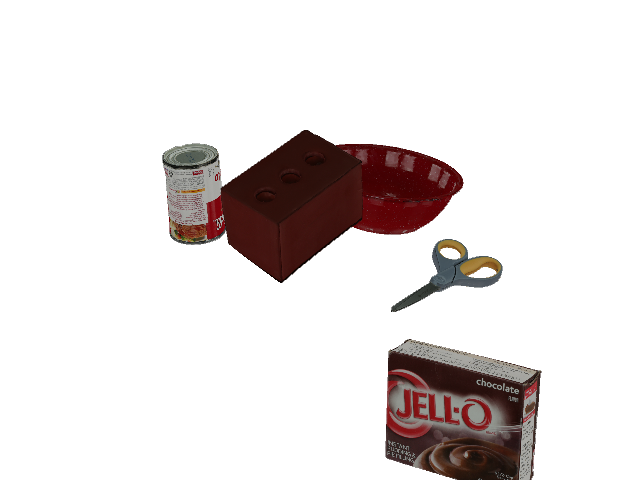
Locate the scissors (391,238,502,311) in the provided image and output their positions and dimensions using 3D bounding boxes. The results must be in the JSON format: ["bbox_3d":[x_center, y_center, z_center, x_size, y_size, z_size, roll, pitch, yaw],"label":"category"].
[{"bbox_3d":[0.133,0.038,1.272,0.201,0.016,0.096,-10,40,-37],"label":"scissors"}]

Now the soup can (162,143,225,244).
[{"bbox_3d":[-0.150,-0.056,1.262,0.068,0.102,0.068,-2,28,1],"label":"soup can"}]

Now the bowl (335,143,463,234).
[{"bbox_3d":[0.065,-0.049,1.110,0.162,0.055,0.162,6,23,-3],"label":"bowl"}]

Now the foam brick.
[{"bbox_3d":[-0.017,-0.023,0.679,0.053,0.051,0.078,33,56,30],"label":"foam brick"}]

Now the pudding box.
[{"bbox_3d":[0.105,0.130,0.797,0.114,0.090,0.039,10,20,29],"label":"pudding box"}]
